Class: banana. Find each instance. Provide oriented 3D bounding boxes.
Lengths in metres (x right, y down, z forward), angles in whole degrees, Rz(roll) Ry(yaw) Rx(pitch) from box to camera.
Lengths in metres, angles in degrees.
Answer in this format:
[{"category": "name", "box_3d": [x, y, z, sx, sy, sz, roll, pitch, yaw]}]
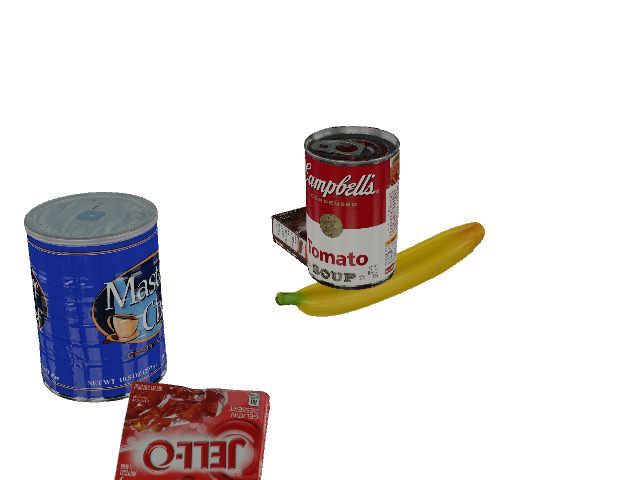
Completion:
[{"category": "banana", "box_3d": [0.060, 0.033, 0.977, 0.198, 0.037, 0.069, -22, -9, 9]}]

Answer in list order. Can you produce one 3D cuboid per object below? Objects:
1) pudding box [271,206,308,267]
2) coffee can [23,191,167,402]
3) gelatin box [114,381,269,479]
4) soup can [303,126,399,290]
[{"category": "pudding box", "box_3d": [0.013, -0.011, 1.237, 0.113, 0.039, 0.090, -18, 31, -27]}, {"category": "coffee can", "box_3d": [-0.178, 0.043, 0.857, 0.103, 0.140, 0.103, 0, 22, 0]}, {"category": "gelatin box", "box_3d": [-0.079, 0.129, 0.667, 0.089, 0.073, 0.030, 5, -30, 1]}, {"category": "soup can", "box_3d": [0.022, -0.024, 0.774, 0.068, 0.102, 0.068, -1, 27, 0]}]
